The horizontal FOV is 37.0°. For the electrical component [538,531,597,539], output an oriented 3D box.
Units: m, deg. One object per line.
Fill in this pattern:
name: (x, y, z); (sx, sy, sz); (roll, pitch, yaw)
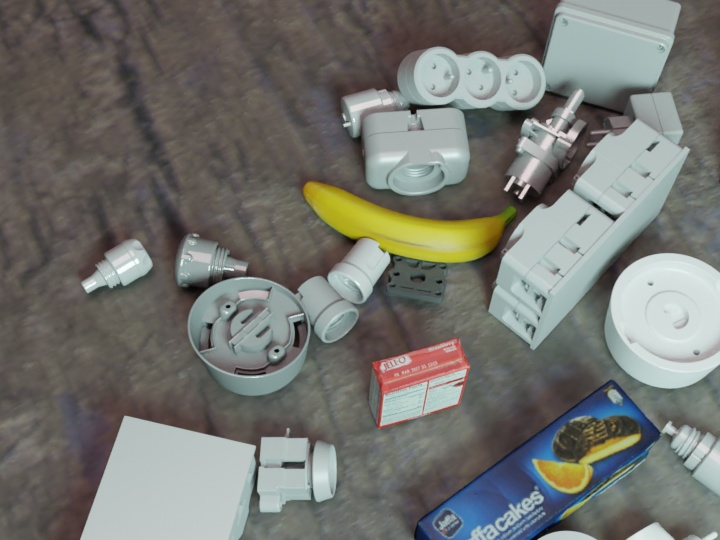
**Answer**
electrical component: (0.155, 0.241, 0.807); (0.080, 0.051, 0.080); (0, 62, 0)

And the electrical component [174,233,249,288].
electrical component: (-0.129, -0.005, 0.939); (0.062, 0.048, 0.048); (11, 62, -2)

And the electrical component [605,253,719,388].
electrical component: (0.259, 0.047, 0.905); (0.108, 0.060, 0.108); (0, 62, -1)

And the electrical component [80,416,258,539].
electrical component: (-0.153, 0.217, 0.811); (0.105, 0.060, 0.186); (12, 63, 6)

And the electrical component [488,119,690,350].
electrical component: (0.191, -0.034, 0.921); (0.060, 0.105, 0.186); (39, 68, 18)

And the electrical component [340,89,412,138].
electrical component: (0.017, -0.153, 1.020); (0.078, 0.040, 0.040); (-17, 64, -10)

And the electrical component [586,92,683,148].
electrical component: (0.248, -0.124, 0.992); (0.077, 0.065, 0.047); (-6, 62, -3)

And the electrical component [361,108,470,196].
electrical component: (0.051, -0.108, 0.988); (0.095, 0.053, 0.059); (-4, 62, -3)

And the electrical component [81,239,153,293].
electrical component: (-0.215, 0.000, 0.940); (0.061, 0.035, 0.035); (-32, 67, -14)

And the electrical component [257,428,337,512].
electrical component: (-0.049, 0.159, 0.852); (0.055, 0.048, 0.066); (-2, 62, 7)

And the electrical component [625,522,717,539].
electrical component: (0.246, 0.228, 0.819); (0.079, 0.043, 0.077); (-26, 66, -13)

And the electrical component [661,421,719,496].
electrical component: (0.278, 0.149, 0.862); (0.078, 0.040, 0.040); (37, 68, 17)

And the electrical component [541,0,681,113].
electrical component: (0.233, -0.210, 1.014); (0.109, 0.108, 0.056); (18, 61, 9)

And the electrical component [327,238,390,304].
electrical component: (0.000, 0.000, 0.940); (0.040, 0.040, 0.046); (29, 60, 14)

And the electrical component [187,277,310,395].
electrical component: (-0.090, 0.054, 0.895); (0.099, 0.064, 0.099); (0, 62, 0)

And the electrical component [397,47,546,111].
electrical component: (0.099, -0.179, 1.021); (0.138, 0.074, 0.052); (0, 96, -23)

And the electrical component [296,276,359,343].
electrical component: (-0.030, 0.033, 0.922); (0.040, 0.040, 0.046); (-34, 62, -17)
